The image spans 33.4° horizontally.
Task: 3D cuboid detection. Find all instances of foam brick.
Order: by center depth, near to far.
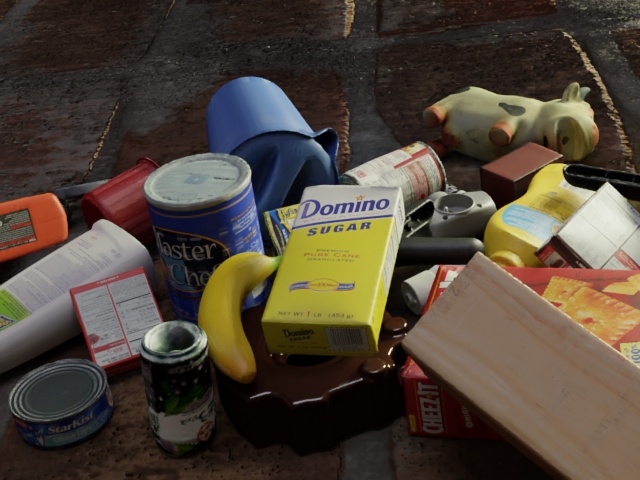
[{"bbox_3d":[0.217,-0.062,1.141,0.078,0.053,0.051,-28,35,-28],"label":"foam brick"}]

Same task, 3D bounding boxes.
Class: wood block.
[{"bbox_3d":[0.168,0.112,0.739,0.206,0.090,0.090,38,85,27],"label":"wood block"}]

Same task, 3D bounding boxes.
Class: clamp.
[{"bbox_3d":[0.351,-0.055,0.986,0.210,0.165,0.036,36,43,5],"label":"clamp"},{"bbox_3d":[0.057,0.003,1.007,0.171,0.039,0.120,-8,21,-8],"label":"clamp"}]

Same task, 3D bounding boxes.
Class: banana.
[{"bbox_3d":[-0.072,0.058,0.927,0.070,0.037,0.197,-7,29,14],"label":"banana"}]

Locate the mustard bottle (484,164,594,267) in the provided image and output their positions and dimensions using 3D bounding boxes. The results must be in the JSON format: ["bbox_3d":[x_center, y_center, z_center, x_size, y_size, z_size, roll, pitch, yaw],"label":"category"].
[{"bbox_3d":[0.215,-0.004,1.034,0.096,0.058,0.191,31,46,24],"label":"mustard bottle"}]

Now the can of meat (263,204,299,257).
[{"bbox_3d":[-0.007,0.001,1.086,0.084,0.057,0.102,-14,35,-5],"label":"can of meat"}]

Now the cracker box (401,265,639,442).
[{"bbox_3d":[0.188,0.089,0.874,0.214,0.072,0.164,1,32,18],"label":"cracker box"}]

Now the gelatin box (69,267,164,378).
[{"bbox_3d":[-0.185,0.078,0.994,0.073,0.030,0.089,-18,68,-15],"label":"gelatin box"}]

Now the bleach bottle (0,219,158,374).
[{"bbox_3d":[-0.287,0.071,1.040,0.250,0.068,0.103,-31,39,-29],"label":"bleach bottle"}]

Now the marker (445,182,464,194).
[{"bbox_3d":[0.142,-0.053,1.177,0.020,0.020,0.121,-24,34,-24],"label":"marker"}]

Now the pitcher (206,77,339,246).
[{"bbox_3d":[-0.075,-0.095,1.216,0.149,0.145,0.243,-1,25,-12],"label":"pitcher"}]

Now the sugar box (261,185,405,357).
[{"bbox_3d":[0.015,0.021,0.918,0.093,0.048,0.176,1,44,13],"label":"sugar box"}]

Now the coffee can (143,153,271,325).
[{"bbox_3d":[-0.107,0.001,1.032,0.103,0.140,0.103,-7,31,4],"label":"coffee can"}]

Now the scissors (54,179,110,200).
[{"bbox_3d":[-0.220,-0.071,1.277,0.201,0.016,0.096,-11,4,-4],"label":"scissors"}]

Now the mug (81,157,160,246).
[{"bbox_3d":[-0.211,-0.030,1.177,0.081,0.093,0.117,-33,7,-27],"label":"mug"}]

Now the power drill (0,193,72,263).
[{"bbox_3d":[-0.334,-0.012,1.145,0.184,0.057,0.188,-21,7,-29],"label":"power drill"}]

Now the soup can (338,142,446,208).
[{"bbox_3d":[0.076,-0.058,1.155,0.102,0.068,0.069,-25,34,-24],"label":"soup can"}]

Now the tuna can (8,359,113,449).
[{"bbox_3d":[-0.225,0.143,0.930,0.086,0.034,0.086,-7,30,4],"label":"tuna can"}]

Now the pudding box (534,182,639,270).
[{"bbox_3d":[0.263,0.009,0.981,0.090,0.039,0.113,45,48,9],"label":"pudding box"}]
